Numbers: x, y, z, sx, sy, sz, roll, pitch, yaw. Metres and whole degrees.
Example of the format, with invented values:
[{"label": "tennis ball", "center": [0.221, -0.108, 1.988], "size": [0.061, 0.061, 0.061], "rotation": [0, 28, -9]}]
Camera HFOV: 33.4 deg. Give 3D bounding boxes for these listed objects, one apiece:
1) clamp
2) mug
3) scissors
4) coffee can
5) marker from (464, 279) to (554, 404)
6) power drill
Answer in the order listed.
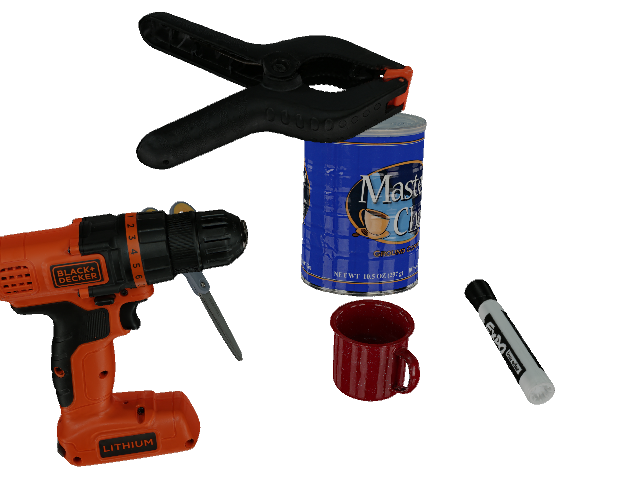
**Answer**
[{"label": "clamp", "center": [-0.031, -0.084, 0.636], "size": [0.171, 0.120, 0.039], "rotation": [5, -32, 0]}, {"label": "mug", "center": [0.064, 0.129, 1.182], "size": [0.117, 0.081, 0.093], "rotation": [27, 38, 37]}, {"label": "scissors", "center": [-0.134, 0.036, 1.232], "size": [0.016, 0.201, 0.096], "rotation": [-28, 16, 39]}, {"label": "coffee can", "center": [0.035, -0.035, 0.908], "size": [0.103, 0.140, 0.103], "rotation": [1, 15, -1]}, {"label": "marker", "center": [0.126, 0.065, 0.725], "size": [0.020, 0.020, 0.121], "rotation": [0, 33, -16]}, {"label": "power drill", "center": [-0.136, 0.068, 0.775], "size": [0.184, 0.188, 0.057], "rotation": [-7, 25, -3]}]
